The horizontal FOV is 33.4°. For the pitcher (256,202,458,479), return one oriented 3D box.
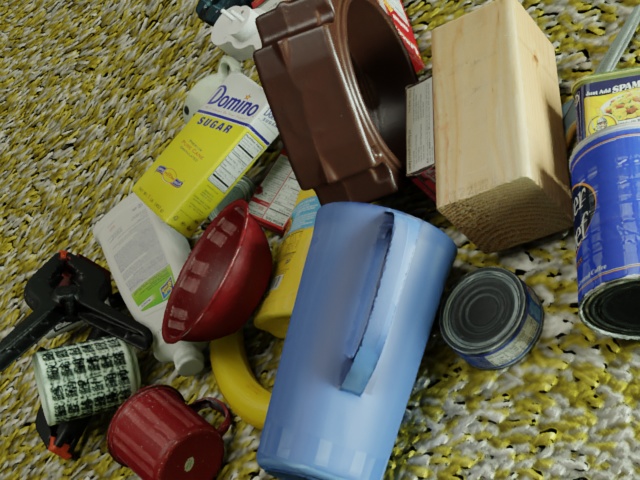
[{"bbox_3d":[0.030,0.094,0.925,0.145,0.149,0.242,3,67,37],"label":"pitcher"}]

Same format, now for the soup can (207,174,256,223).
[{"bbox_3d":[-0.124,-0.062,1.216,0.068,0.068,0.102,-52,43,-1],"label":"soup can"}]

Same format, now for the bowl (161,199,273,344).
[{"bbox_3d":[-0.094,0.042,1.065,0.162,0.055,0.162,-49,23,29],"label":"bowl"}]

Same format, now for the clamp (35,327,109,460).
[{"bbox_3d":[-0.295,0.172,1.223,0.120,0.039,0.171,-25,42,35],"label":"clamp"}]

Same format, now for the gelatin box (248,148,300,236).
[{"bbox_3d":[-0.033,-0.049,1.156,0.073,0.030,0.089,23,78,45],"label":"gelatin box"}]

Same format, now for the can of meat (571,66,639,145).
[{"bbox_3d":[0.267,-0.096,0.903,0.102,0.057,0.084,-7,59,22],"label":"can of meat"}]

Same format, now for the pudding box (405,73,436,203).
[{"bbox_3d":[0.118,-0.086,1.008,0.039,0.090,0.113,-22,49,29],"label":"pudding box"}]

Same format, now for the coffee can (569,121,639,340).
[{"bbox_3d":[0.250,-0.007,0.831,0.103,0.102,0.140,-17,52,32],"label":"coffee can"}]

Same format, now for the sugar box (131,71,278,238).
[{"bbox_3d":[-0.117,-0.094,1.147,0.176,0.048,0.093,-52,44,0],"label":"sugar box"}]

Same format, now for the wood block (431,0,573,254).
[{"bbox_3d":[0.161,-0.104,0.959,0.090,0.090,0.206,-21,50,31],"label":"wood block"}]

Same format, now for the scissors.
[{"bbox_3d":[0.235,-0.135,0.996,0.096,0.016,0.201,3,64,42],"label":"scissors"}]

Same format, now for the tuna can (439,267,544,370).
[{"bbox_3d":[0.146,0.067,0.920,0.086,0.033,0.086,-22,50,28],"label":"tuna can"}]

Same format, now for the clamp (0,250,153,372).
[{"bbox_3d":[-0.265,0.072,1.167,0.164,0.036,0.210,-3,29,-7],"label":"clamp"}]

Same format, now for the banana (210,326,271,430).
[{"bbox_3d":[-0.070,0.134,1.061,0.069,0.037,0.198,-35,43,-11],"label":"banana"}]

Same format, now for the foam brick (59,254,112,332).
[{"bbox_3d":[-0.298,0.065,1.289,0.078,0.051,0.053,-33,47,19],"label":"foam brick"}]

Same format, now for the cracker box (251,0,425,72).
[{"bbox_3d":[0.015,-0.235,1.213,0.164,0.072,0.214,-33,46,22],"label":"cracker box"}]

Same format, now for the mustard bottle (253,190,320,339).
[{"bbox_3d":[-0.007,0.002,1.072,0.096,0.058,0.191,-29,39,60],"label":"mustard bottle"}]

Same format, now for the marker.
[{"bbox_3d":[-0.274,0.087,1.262,0.121,0.020,0.020,-25,48,12],"label":"marker"}]

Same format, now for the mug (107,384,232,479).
[{"bbox_3d":[-0.138,0.195,1.046,0.117,0.093,0.082,-28,38,-31],"label":"mug"}]

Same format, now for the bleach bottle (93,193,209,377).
[{"bbox_3d":[-0.181,0.055,1.189,0.103,0.068,0.251,-40,46,14],"label":"bleach bottle"}]
